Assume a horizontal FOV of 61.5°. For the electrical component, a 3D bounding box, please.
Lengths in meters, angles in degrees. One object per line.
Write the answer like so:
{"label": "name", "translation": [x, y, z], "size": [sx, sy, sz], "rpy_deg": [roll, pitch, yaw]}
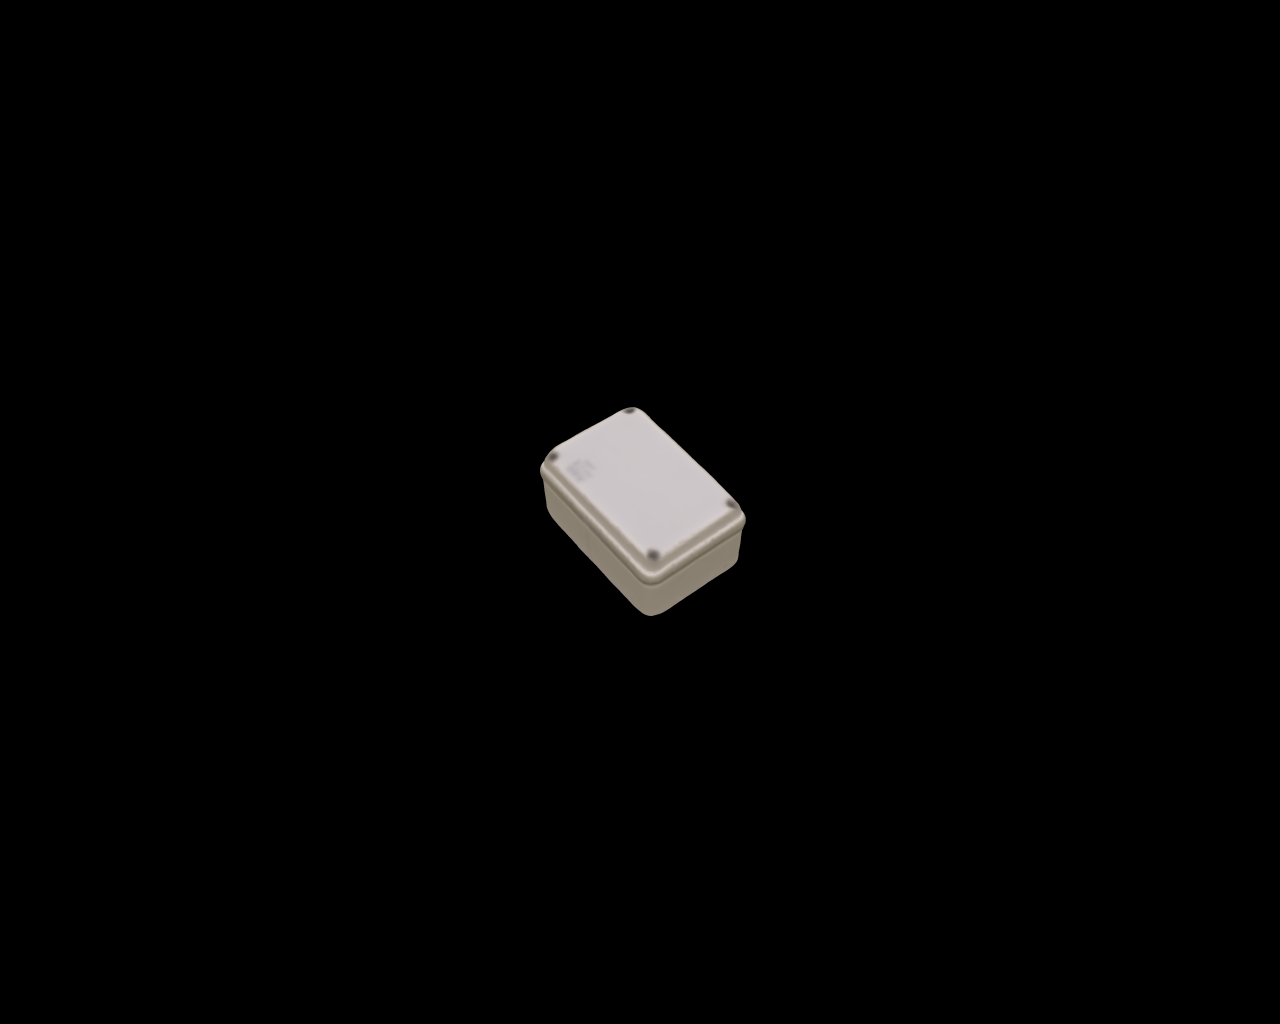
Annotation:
{"label": "electrical component", "translation": [0.001, -0.003, 0.650], "size": [0.078, 0.113, 0.057], "rpy_deg": [-32, -32, -22]}
